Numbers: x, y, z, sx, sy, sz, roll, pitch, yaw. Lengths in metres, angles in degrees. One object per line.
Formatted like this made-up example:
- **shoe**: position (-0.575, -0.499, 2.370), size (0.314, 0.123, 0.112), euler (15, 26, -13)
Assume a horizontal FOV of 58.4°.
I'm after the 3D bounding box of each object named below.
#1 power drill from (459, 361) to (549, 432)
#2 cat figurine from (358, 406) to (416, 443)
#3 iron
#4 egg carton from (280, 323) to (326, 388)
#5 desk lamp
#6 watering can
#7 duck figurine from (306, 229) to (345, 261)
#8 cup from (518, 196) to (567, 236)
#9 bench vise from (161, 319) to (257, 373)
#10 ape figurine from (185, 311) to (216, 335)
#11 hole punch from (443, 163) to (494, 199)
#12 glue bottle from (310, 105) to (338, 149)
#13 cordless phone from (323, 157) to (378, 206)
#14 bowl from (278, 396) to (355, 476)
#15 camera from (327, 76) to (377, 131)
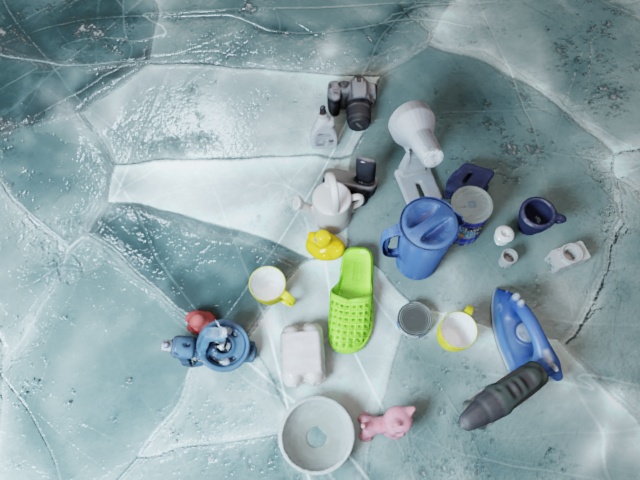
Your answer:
- **power drill**: position (0.377, 0.350, 1.234), size (0.230, 0.208, 0.075), euler (-31, 69, -12)
- **cat figurine**: position (0.149, 0.404, 1.263), size (0.128, 0.118, 0.067), euler (-7, 66, -2)
- **iron**: position (0.476, 0.209, 1.331), size (0.118, 0.141, 0.258), euler (-17, 67, -6)
- **egg carton**: position (-0.042, 0.271, 1.349), size (0.107, 0.069, 0.150), euler (-5, 66, -1)
- **desk lamp**: position (0.257, -0.223, 1.483), size (0.118, 0.213, 0.203), euler (-16, 67, -6)
- **watering can**: position (0.023, -0.095, 1.440), size (0.173, 0.194, 0.100), euler (-29, 69, -11)
- **duck figurine**: position (0.013, 0.005, 1.456), size (0.104, 0.086, 0.077), euler (15, 67, 7)
- **cup**: position (0.560, -0.050, 1.468), size (0.117, 0.095, 0.092), euler (11, 67, 6)
- **bench vise**: position (-0.254, 0.243, 1.282), size (0.207, 0.220, 0.121), euler (-16, 67, -6)
- **ape figurine**: position (-0.288, 0.199, 1.372), size (0.076, 0.092, 0.077), euler (-21, 68, -8)
- **hole punch**: position (0.391, -0.149, 1.516), size (0.101, 0.091, 0.109), euler (34, 71, 14)
- **glue bottle**: position (0.010, -0.308, 1.545), size (0.078, 0.173, 0.037), euler (-2, 66, 0)
- **cordless phone**: position (0.080, -0.176, 1.480), size (0.147, 0.185, 0.094), euler (10, 67, 5)
- **bowl**: position (-0.007, 0.436, 1.274), size (0.167, 0.075, 0.167), euler (0, 66, 1)
- **camera**: position (0.092, -0.385, 1.617), size (0.143, 0.101, 0.137), euler (-1, 66, 0)
